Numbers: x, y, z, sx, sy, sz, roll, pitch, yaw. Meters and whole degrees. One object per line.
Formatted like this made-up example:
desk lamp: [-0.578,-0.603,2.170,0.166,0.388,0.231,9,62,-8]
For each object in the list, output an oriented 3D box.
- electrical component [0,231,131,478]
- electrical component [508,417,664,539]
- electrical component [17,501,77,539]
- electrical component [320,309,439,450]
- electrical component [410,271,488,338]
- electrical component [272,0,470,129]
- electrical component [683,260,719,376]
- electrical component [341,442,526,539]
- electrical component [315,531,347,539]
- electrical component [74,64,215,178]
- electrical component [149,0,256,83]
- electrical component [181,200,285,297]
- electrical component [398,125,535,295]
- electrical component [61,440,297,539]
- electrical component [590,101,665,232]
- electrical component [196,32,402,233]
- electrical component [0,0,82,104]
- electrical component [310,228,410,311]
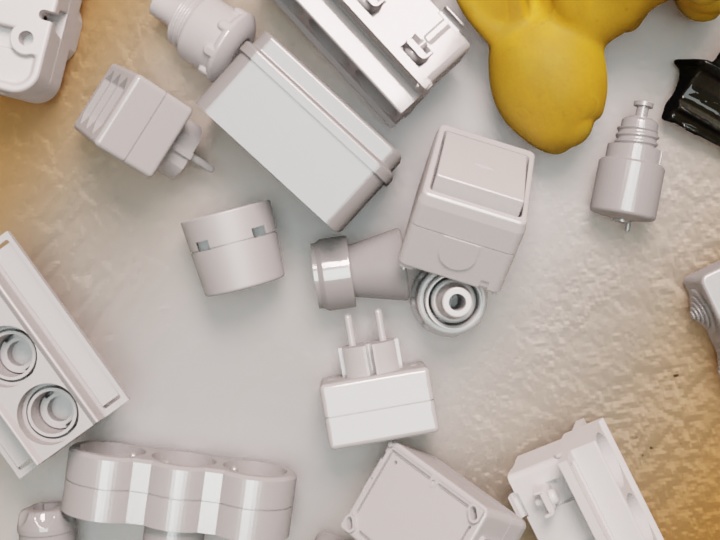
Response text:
electrical component: [-0.202,0.049,0.642,0.079,0.063,0.121,-36,90,0]
electrical component: [0.143,0.161,0.647,0.063,0.079,0.121,-26,91,21]
electrical component: [-0.191,0.175,0.659,0.035,0.035,0.061,-2,93,-1]
electrical component: [0.008,0.063,0.653,0.066,0.047,0.076,-10,90,-1]
electrical component: [0.055,0.018,0.646,0.048,0.062,0.048,0,91,-1]
electrical component: [0.003,-0.153,0.636,0.063,0.079,0.121,-43,91,-7]
electrical component: [0.257,0.025,0.655,0.100,0.048,0.099,-26,91,0]
electrical component: [0.050,0.154,0.632,0.096,0.061,0.061,31,91,41]
electrical component: [-0.015,0.266,0.649,0.105,0.060,0.186,24,90,-1]
electrical component: [-0.121,-0.081,0.646,0.077,0.066,0.047,32,90,-30]
electrical component: [-0.098,-0.147,0.652,0.062,0.048,0.048,33,90,6]
electrical component: [-0.075,-0.013,0.649,0.055,0.055,0.047,-14,95,0]
electrical component: [0.066,-0.043,0.632,0.062,0.096,0.061,17,128,0]
electrical component: [-0.111,0.150,0.650,0.138,0.052,0.073,8,91,0]
electrical component: [0.166,-0.064,0.657,0.040,0.040,0.078,11,90,-1]
electrical component: [-0.033,-0.080,0.636,0.113,0.078,0.057,43,93,-1]
electrical component: [-0.201,-0.151,0.642,0.054,0.059,0.095,14,91,-1]
electrical component: [0.000,0.000,0.654,0.055,0.045,0.045,-8,91,0]
